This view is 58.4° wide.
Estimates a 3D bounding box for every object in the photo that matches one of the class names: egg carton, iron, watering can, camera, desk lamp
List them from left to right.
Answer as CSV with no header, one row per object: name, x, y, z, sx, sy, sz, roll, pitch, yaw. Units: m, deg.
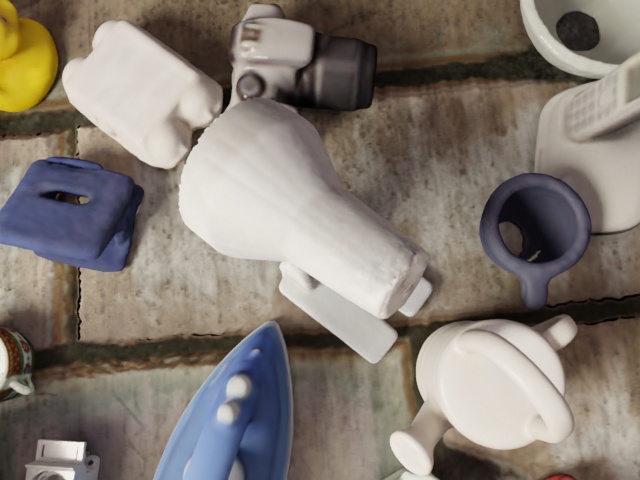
egg carton,-0.175,-0.144,0.566,0.150,0.069,0.107,36,83,6
iron,-0.086,0.189,0.473,0.118,0.141,0.258,16,81,4
camera,-0.016,-0.151,0.549,0.136,0.101,0.143,6,81,2
desk lamp,0.004,0.002,0.466,0.203,0.213,0.118,37,83,7
watering can,0.135,0.119,0.455,0.101,0.194,0.173,31,82,6

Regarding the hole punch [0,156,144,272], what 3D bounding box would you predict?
hole punch,-0.234,-0.029,0.537,0.108,0.091,0.101,10,81,3

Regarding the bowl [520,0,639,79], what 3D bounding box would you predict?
bowl,0.273,-0.229,0.571,0.167,0.075,0.167,0,81,1

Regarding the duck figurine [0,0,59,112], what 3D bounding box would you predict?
duck figurine,-0.314,-0.186,0.566,0.077,0.086,0.104,8,81,2

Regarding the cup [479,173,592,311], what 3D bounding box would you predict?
cup,0.185,0.007,0.523,0.091,0.095,0.118,1,81,1

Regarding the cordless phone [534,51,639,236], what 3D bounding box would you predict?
cordless phone,0.258,-0.084,0.492,0.094,0.185,0.148,3,81,2

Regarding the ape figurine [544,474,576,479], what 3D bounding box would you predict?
ape figurine,0.213,0.243,0.485,0.076,0.092,0.078,10,81,3
